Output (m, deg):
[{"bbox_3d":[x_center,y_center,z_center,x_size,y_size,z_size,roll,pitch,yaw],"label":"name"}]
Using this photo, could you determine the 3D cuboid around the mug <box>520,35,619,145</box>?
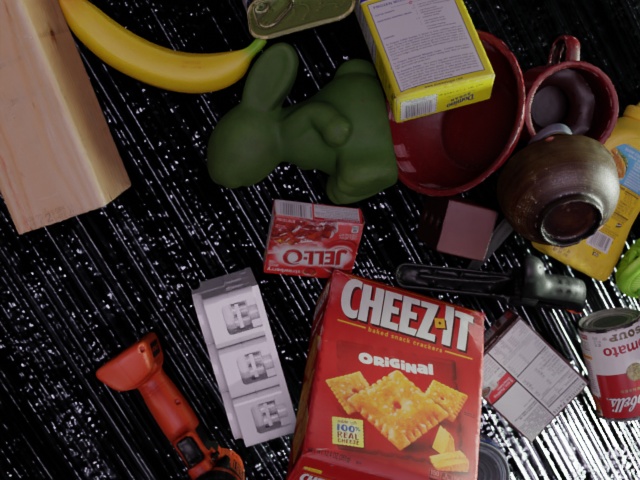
[{"bbox_3d":[0.232,-0.141,1.040,0.093,0.081,0.117,1,100,-9],"label":"mug"}]

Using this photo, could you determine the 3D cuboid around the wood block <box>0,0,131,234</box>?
[{"bbox_3d":[-0.257,-0.122,0.961,0.090,0.090,0.206,-18,102,10],"label":"wood block"}]

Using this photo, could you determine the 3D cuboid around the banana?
[{"bbox_3d":[-0.151,-0.178,1.000,0.197,0.037,0.070,12,99,-4],"label":"banana"}]

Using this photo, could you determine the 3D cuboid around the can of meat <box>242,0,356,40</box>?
[{"bbox_3d":[-0.028,-0.242,0.980,0.102,0.057,0.084,-17,62,-6],"label":"can of meat"}]

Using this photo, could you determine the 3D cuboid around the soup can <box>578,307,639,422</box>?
[{"bbox_3d":[0.310,0.128,1.105,0.068,0.068,0.102,-16,100,-5],"label":"soup can"}]

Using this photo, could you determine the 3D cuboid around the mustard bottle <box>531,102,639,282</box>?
[{"bbox_3d":[0.293,-0.060,1.073,0.096,0.058,0.192,24,95,-30],"label":"mustard bottle"}]

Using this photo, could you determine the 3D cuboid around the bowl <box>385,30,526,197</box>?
[{"bbox_3d":[0.137,-0.116,1.017,0.055,0.162,0.162,14,99,-48],"label":"bowl"}]

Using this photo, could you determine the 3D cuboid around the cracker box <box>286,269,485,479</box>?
[{"bbox_3d":[0.067,0.145,1.000,0.164,0.213,0.072,17,139,-7],"label":"cracker box"}]

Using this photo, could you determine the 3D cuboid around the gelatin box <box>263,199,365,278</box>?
[{"bbox_3d":[-0.007,0.001,1.042,0.089,0.030,0.073,6,129,-8],"label":"gelatin box"}]

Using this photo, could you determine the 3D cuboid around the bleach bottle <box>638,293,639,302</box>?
[{"bbox_3d":[0.427,0.113,1.102,0.250,0.068,0.102,35,94,-21],"label":"bleach bottle"}]

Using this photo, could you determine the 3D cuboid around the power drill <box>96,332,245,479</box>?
[{"bbox_3d":[-0.135,0.183,1.002,0.057,0.184,0.187,-33,93,-3],"label":"power drill"}]

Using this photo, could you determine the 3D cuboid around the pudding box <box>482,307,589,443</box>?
[{"bbox_3d":[0.208,0.141,1.108,0.113,0.039,0.090,43,92,-14],"label":"pudding box"}]

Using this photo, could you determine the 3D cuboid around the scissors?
[{"bbox_3d":[0.214,-0.029,1.041,0.096,0.016,0.202,7,132,-10],"label":"scissors"}]

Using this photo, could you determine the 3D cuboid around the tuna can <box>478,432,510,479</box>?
[{"bbox_3d":[0.155,0.245,1.120,0.086,0.034,0.086,-1,100,-8],"label":"tuna can"}]

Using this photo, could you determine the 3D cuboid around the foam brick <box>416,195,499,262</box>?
[{"bbox_3d":[0.133,-0.015,1.050,0.051,0.078,0.053,14,97,-12],"label":"foam brick"}]

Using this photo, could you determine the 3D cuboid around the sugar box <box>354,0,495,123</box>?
[{"bbox_3d":[0.087,-0.199,0.983,0.093,0.048,0.176,-14,62,-5],"label":"sugar box"}]

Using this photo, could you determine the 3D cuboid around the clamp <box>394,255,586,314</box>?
[{"bbox_3d":[0.200,0.044,1.035,0.209,0.165,0.036,12,79,-35],"label":"clamp"}]
